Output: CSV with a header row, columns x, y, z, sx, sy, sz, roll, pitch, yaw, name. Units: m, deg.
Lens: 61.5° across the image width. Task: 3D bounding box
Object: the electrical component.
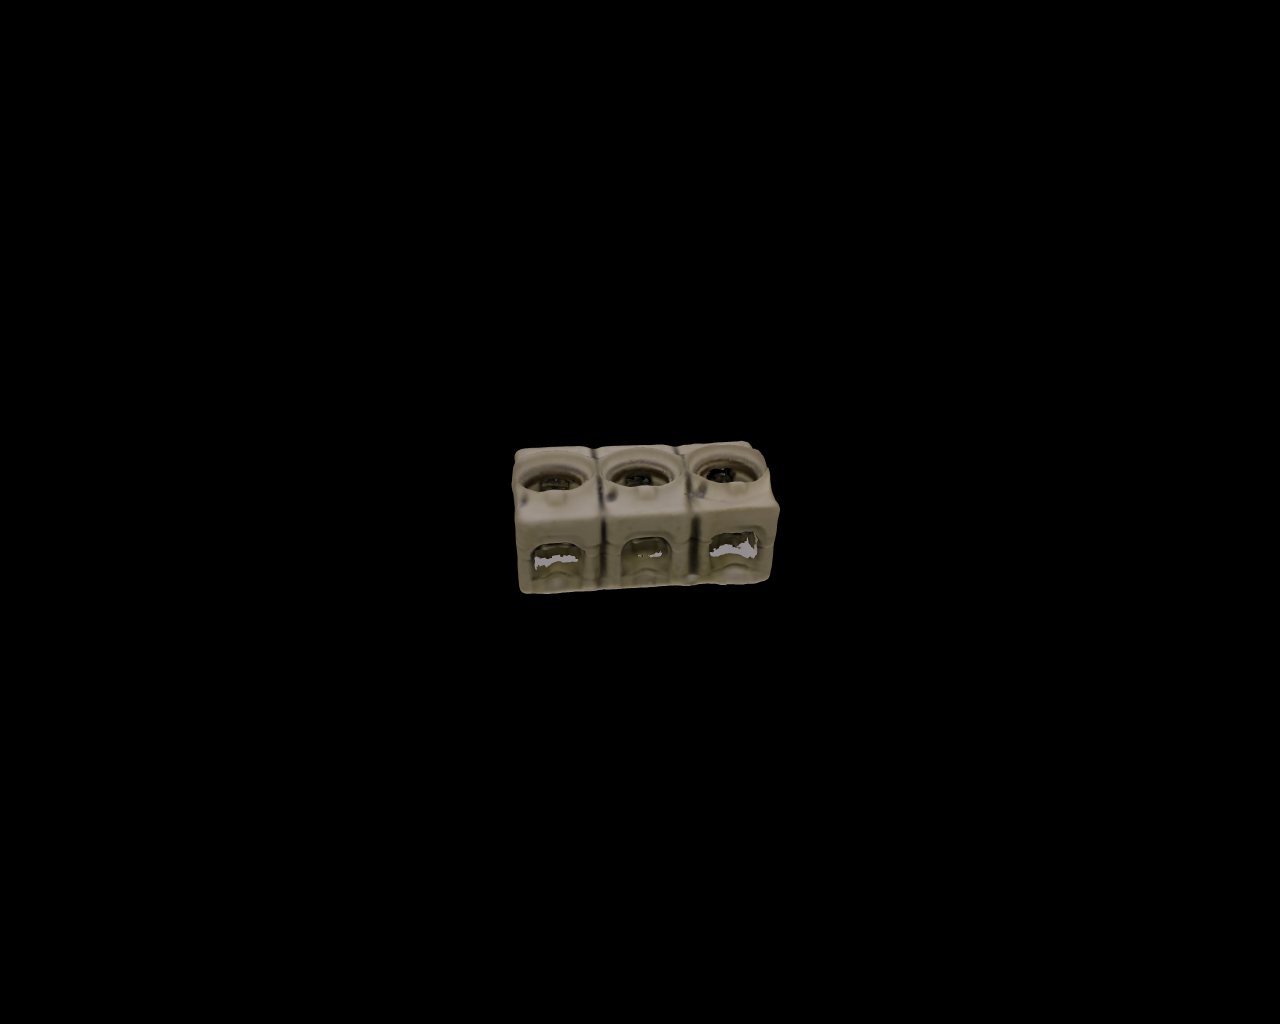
x,y,z,sx,sy,sz,roll,pitch,yaw,name
0.001,-0.003,0.650,0.150,0.061,0.090,-3,32,-5,electrical component
